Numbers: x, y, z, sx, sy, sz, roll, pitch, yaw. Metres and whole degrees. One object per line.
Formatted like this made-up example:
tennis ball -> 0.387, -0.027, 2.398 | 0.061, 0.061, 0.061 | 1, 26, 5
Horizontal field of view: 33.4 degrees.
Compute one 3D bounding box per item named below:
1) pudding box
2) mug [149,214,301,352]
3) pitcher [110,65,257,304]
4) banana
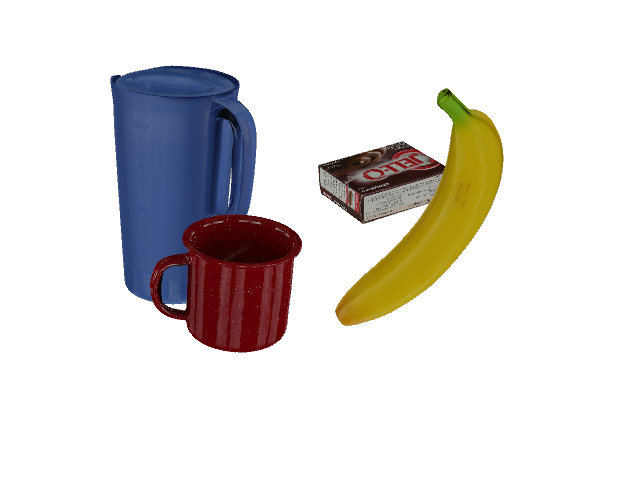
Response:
pudding box -> 0.067, -0.063, 1.127 | 0.113, 0.039, 0.090 | -19, 32, -23
mug -> -0.075, 0.036, 0.838 | 0.117, 0.081, 0.093 | -4, 27, -20
pitcher -> -0.148, -0.057, 1.137 | 0.145, 0.243, 0.149 | 0, 22, -9
banana -> 0.072, -0.014, 0.708 | 0.069, 0.198, 0.037 | 14, 35, -12
